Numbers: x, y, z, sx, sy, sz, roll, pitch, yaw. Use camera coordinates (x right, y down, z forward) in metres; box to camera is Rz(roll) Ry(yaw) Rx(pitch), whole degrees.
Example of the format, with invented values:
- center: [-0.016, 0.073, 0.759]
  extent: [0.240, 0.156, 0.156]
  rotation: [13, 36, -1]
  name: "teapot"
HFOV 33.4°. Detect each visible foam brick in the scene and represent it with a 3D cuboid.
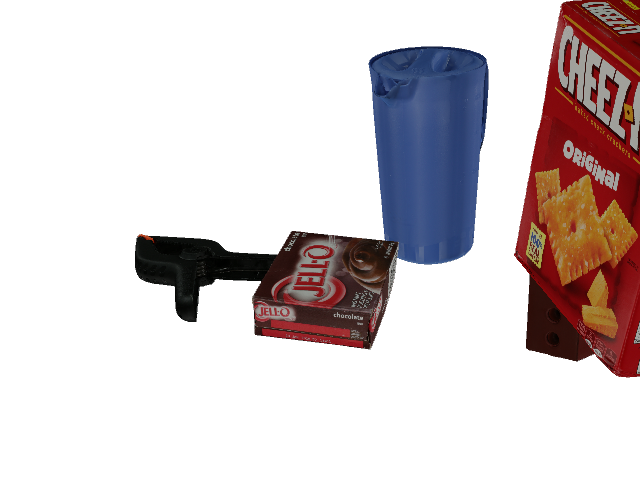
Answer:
- center: [0.216, 0.060, 0.936]
  extent: [0.053, 0.078, 0.051]
  rotation: [11, 19, 39]
  name: "foam brick"

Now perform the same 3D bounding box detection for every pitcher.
- center: [0.134, -0.104, 1.262]
  extent: [0.149, 0.243, 0.145]
  rotation: [-4, 25, -1]
  name: "pitcher"

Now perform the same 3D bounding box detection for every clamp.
- center: [-0.124, 0.029, 1.039]
  extent: [0.210, 0.036, 0.164]
  rotation: [13, 22, 40]
  name: "clamp"

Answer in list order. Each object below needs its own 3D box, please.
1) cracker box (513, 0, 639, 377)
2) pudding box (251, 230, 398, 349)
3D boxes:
- center: [0.210, -0.038, 0.739]
  extent: [0.072, 0.214, 0.164]
  rotation: [-7, 34, -15]
  name: "cracker box"
- center: [0.006, 0.035, 0.813]
  extent: [0.090, 0.039, 0.113]
  rotation: [7, 26, 12]
  name: "pudding box"
